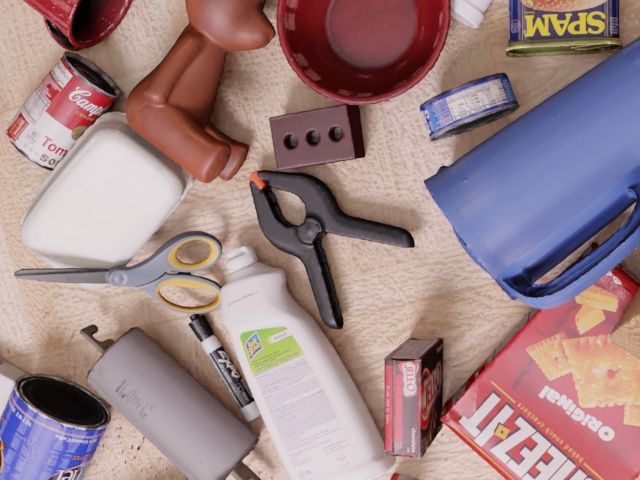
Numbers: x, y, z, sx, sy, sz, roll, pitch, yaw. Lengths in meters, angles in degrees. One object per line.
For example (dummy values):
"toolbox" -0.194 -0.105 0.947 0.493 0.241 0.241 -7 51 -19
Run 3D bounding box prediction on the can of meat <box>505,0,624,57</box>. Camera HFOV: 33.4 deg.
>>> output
"can of meat" 0.216 -0.210 0.949 0.102 0.057 0.084 0 92 13

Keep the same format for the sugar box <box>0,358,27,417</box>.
"sugar box" -0.381 0.204 1.131 0.093 0.048 0.176 25 96 10

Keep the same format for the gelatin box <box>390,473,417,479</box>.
"gelatin box" 0.068 0.277 1.016 0.030 0.073 0.089 14 97 11

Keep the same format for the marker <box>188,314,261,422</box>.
"marker" -0.096 0.126 1.070 0.020 0.020 0.121 -32 87 14

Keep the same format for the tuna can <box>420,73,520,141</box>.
"tuna can" 0.134 -0.120 0.961 0.086 0.086 0.034 -21 88 14

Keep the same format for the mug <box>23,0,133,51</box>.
"mug" -0.244 -0.240 1.046 0.081 0.093 0.117 37 136 13

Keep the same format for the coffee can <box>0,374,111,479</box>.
"coffee can" -0.286 0.221 1.080 0.103 0.102 0.140 28 100 9

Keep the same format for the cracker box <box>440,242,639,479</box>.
"cracker box" 0.239 0.135 0.965 0.164 0.072 0.214 42 103 7

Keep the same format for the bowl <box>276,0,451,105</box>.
"bowl" 0.043 -0.205 0.990 0.162 0.055 0.162 1 94 13

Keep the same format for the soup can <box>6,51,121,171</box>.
"soup can" -0.256 -0.127 1.061 0.068 0.068 0.102 43 103 6

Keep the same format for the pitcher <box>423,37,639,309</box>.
"pitcher" 0.225 -0.060 0.920 0.243 0.145 0.149 -37 92 10

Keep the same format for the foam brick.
"foam brick" -0.001 -0.097 1.012 0.078 0.051 0.053 -9 93 14

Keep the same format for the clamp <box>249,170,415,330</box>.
"clamp" -0.007 0.001 1.029 0.171 0.039 0.120 35 97 15

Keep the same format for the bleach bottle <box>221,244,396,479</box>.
"bleach bottle" -0.023 0.120 1.031 0.103 0.068 0.251 -25 87 14

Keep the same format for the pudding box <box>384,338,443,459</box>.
"pudding box" 0.087 0.142 0.980 0.039 0.113 0.090 2 96 14

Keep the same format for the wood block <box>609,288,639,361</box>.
"wood block" 0.338 0.016 0.879 0.091 0.090 0.206 34 73 8

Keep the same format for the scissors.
"scissors" -0.181 0.020 1.027 0.201 0.016 0.096 17 108 -22
